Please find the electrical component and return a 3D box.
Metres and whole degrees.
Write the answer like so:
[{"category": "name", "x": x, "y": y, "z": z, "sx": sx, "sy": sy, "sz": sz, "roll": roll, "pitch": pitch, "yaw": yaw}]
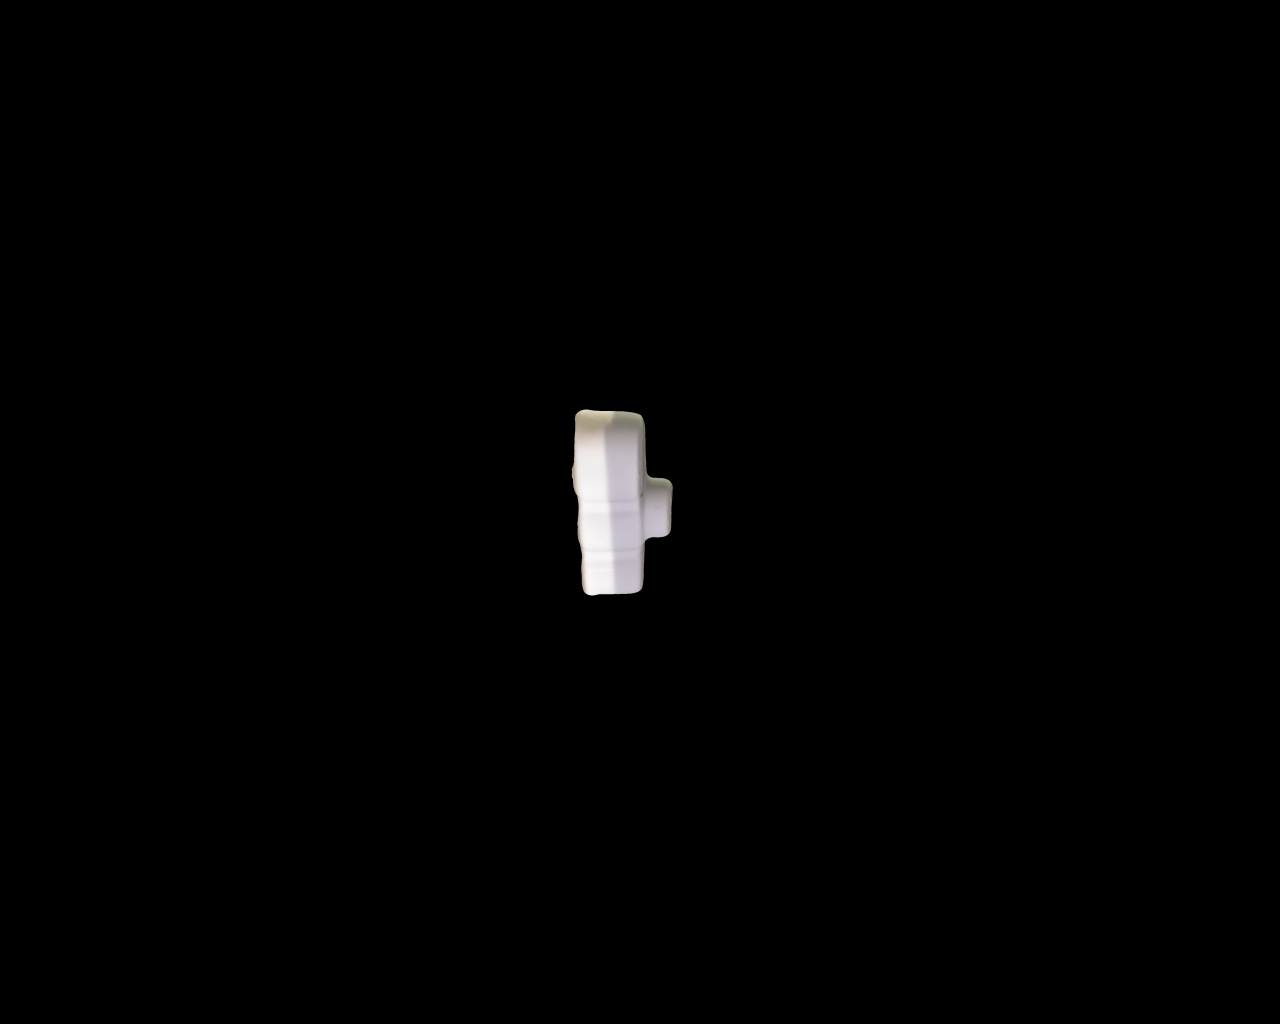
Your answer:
[{"category": "electrical component", "x": 0.001, "y": -0.003, "z": 0.650, "sx": 0.074, "sy": 0.052, "sz": 0.138, "roll": 0, "pitch": -43, "yaw": 0}]
